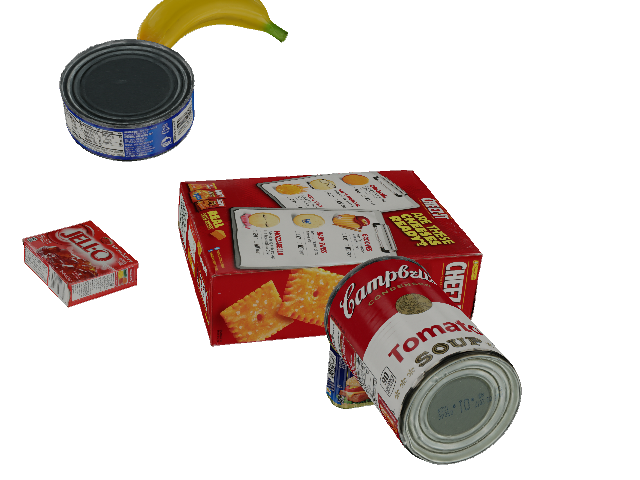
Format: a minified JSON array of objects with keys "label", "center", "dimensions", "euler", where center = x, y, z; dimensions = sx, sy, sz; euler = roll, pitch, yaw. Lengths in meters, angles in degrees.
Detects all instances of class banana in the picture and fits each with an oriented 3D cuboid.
[{"label":"banana","center":[-0.111,-0.210,1.011],"dimensions":[0.070,0.037,0.197],"euler":[46,39,19]}]

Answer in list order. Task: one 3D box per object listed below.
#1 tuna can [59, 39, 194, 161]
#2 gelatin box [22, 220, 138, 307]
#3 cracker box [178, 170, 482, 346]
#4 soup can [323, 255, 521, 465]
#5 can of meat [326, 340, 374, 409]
[{"label":"tuna can","center":[-0.125,-0.092,0.697],"dimensions":[0.086,0.086,0.034],"euler":[0,-41,-5]},{"label":"gelatin box","center":[-0.223,0.019,0.990],"dimensions":[0.073,0.030,0.089],"euler":[-18,40,-36]},{"label":"cracker box","center":[0.000,0.009,0.875],"dimensions":[0.213,0.072,0.164],"euler":[-4,29,-15]},{"label":"soup can","center":[0.051,0.061,0.559],"dimensions":[0.068,0.068,0.102],"euler":[0,26,-23]},{"label":"can of meat","center":[0.059,0.165,1.377],"dimensions":[0.102,0.084,0.057],"euler":[-5,26,-21]}]
